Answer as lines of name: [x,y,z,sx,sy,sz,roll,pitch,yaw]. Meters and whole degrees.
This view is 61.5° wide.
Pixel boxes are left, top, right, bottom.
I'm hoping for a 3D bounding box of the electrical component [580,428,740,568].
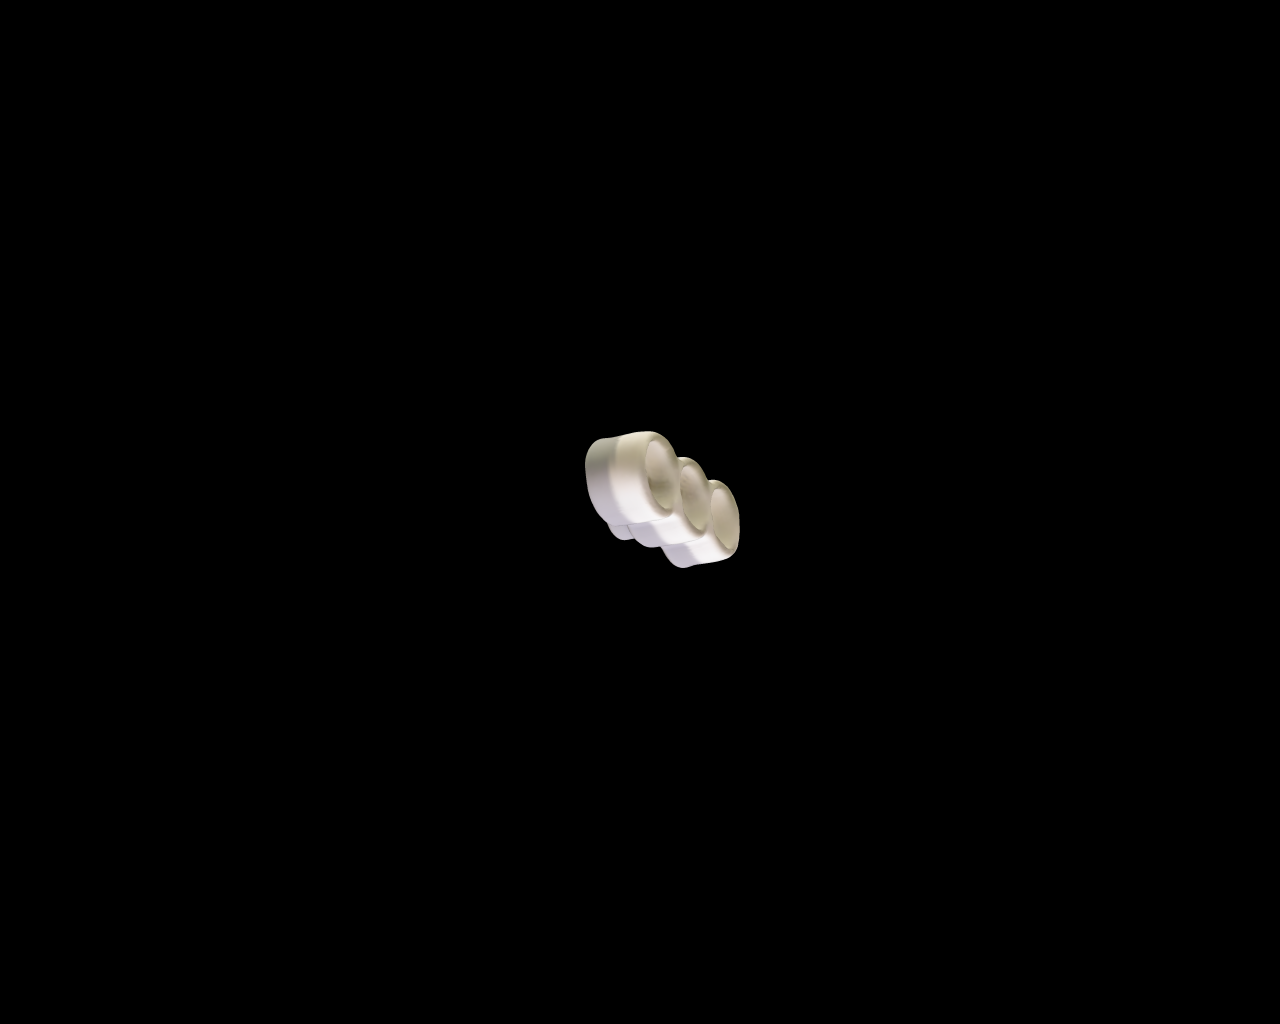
electrical component: [0.001,-0.003,0.650,0.073,0.052,0.138,-10,-22,26]
